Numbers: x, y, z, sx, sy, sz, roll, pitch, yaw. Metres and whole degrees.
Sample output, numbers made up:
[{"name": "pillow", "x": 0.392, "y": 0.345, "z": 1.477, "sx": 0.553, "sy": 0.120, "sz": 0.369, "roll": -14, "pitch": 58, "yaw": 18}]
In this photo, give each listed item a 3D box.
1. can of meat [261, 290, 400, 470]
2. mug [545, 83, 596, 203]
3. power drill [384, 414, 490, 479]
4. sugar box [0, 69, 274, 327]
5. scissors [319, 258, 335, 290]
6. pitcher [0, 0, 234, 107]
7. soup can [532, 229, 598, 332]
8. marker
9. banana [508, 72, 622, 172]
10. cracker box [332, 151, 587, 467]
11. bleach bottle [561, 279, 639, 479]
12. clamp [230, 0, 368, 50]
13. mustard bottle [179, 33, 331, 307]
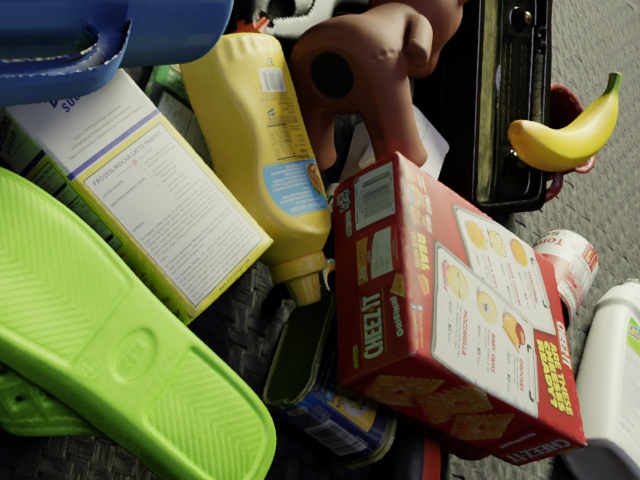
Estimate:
[{"name": "can of meat", "x": 0.012, "y": 0.099, "z": 0.766, "sx": 0.083, "sy": 0.058, "sz": 0.102, "roll": 40, "pitch": 47, "yaw": -27}, {"name": "mug", "x": 0.212, "y": -0.086, "z": 1.046, "sx": 0.093, "sy": 0.082, "sz": 0.117, "roll": 26, "pitch": 56, "yaw": -39}, {"name": "power drill", "x": 0.093, "y": 0.211, "z": 0.805, "sx": 0.184, "sy": 0.057, "sz": 0.187, "roll": 40, "pitch": 48, "yaw": -30}, {"name": "sugar box", "x": -0.119, "y": -0.033, "z": 0.665, "sx": 0.176, "sy": 0.048, "sz": 0.093, "roll": 48, "pitch": 45, "yaw": -4}, {"name": "scissors", "x": 0.053, "y": 0.079, "z": 0.851, "sx": 0.096, "sy": 0.016, "sz": 0.202, "roll": -30, "pitch": 96, "yaw": -48}, {"name": "pitcher", "x": -0.165, "y": -0.142, "z": 0.580, "sx": 0.242, "sy": 0.145, "sz": 0.149, "roll": -8, "pitch": 96, "yaw": -39}, {"name": "soup can", "x": 0.217, "y": 0.042, "z": 1.008, "sx": 0.068, "sy": 0.069, "sz": 0.102, "roll": 58, "pitch": 41, "yaw": -13}, {"name": "marker", "x": -0.005, "y": 0.001, "z": 0.817, "sx": 0.020, "sy": 0.020, "sz": 0.121, "roll": 49, "pitch": 44, "yaw": -22}, {"name": "banana", "x": 0.222, "y": -0.097, "z": 0.963, "sx": 0.197, "sy": 0.037, "sz": 0.069, "roll": -29, "pitch": 111, "yaw": -46}, {"name": "cracker box", "x": 0.101, "y": 0.058, "z": 0.786, "sx": 0.213, "sy": 0.072, "sz": 0.164, "roll": 31, "pitch": 45, "yaw": -39}, {"name": "bleach bottle", "x": 0.303, "y": 0.138, "z": 1.068, "sx": 0.102, "sy": 0.068, "sz": 0.250, "roll": 51, "pitch": 41, "yaw": -22}, {"name": "clamp", "x": -0.006, "y": -0.213, "z": 0.894, "sx": 0.164, "sy": 0.036, "sz": 0.209, "roll": 49, "pitch": 46, "yaw": -23}, {"name": "mustard bottle", "x": -0.036, "y": -0.046, "z": 0.751, "sx": 0.096, "sy": 0.058, "sz": 0.191, "roll": -16, "pitch": 88, "yaw": -63}]
